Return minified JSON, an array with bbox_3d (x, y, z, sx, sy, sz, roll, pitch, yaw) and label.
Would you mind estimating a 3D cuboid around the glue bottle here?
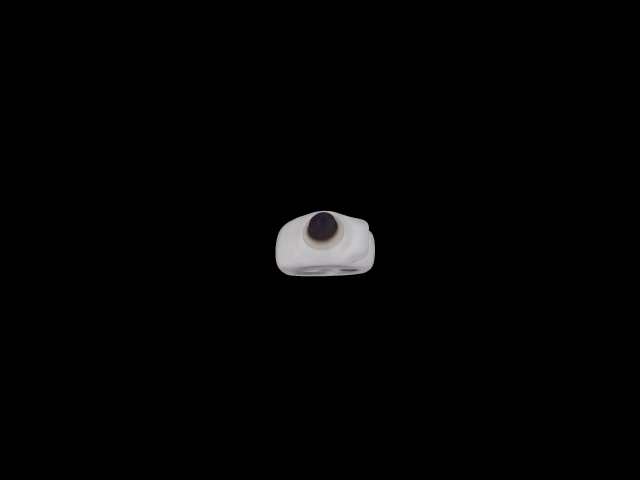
[{"bbox_3d":[0.004,0.001,0.400,0.078,0.173,0.037,0,82,0],"label":"glue bottle"}]
